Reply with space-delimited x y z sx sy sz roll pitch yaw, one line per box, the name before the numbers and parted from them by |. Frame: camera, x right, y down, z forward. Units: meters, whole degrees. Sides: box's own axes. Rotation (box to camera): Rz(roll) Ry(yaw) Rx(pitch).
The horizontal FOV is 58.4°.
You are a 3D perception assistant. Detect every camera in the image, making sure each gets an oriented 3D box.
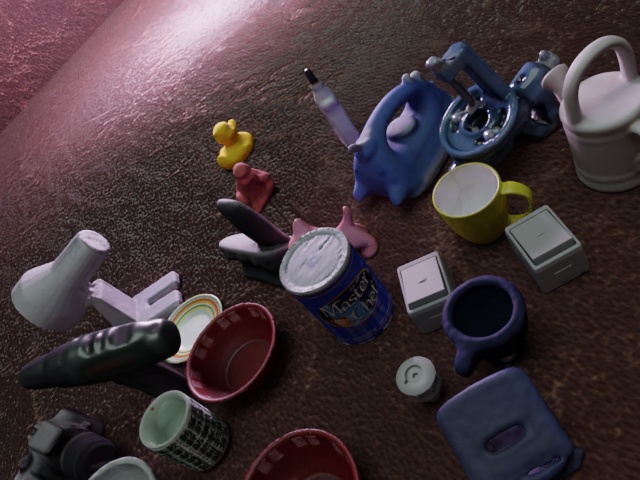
camera | -0.384 0.337 0.870 0.136 0.101 0.143 2 56 38

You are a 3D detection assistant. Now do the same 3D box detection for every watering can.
watering can | 0.337 -0.158 0.693 0.172 0.195 0.101 25 72 47

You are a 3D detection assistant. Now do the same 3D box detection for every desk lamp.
desk lamp | -0.390 0.087 1.012 0.203 0.214 0.117 -35 41 6

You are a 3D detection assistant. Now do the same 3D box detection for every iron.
iron | 0.133 -0.183 0.912 0.118 0.142 0.258 11 62 43

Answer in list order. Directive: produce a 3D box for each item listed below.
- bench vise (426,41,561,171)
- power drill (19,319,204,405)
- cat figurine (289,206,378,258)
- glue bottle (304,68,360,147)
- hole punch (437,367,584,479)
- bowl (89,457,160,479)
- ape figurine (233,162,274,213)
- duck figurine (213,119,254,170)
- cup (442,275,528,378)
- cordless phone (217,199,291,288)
bench vise | 0.232 -0.206 0.797 0.121 0.220 0.207 22 69 46
power drill | -0.275 0.200 0.827 0.229 0.209 0.075 -27 42 15
cat figurine | 0.008 0.003 0.858 0.128 0.118 0.067 -41 40 0
glue bottle | 0.020 -0.237 1.023 0.037 0.174 0.078 -36 40 5
hole punch | 0.187 0.196 0.569 0.108 0.091 0.101 -33 41 8
bowl | -0.257 0.381 0.754 0.167 0.075 0.167 -21 44 22
ape figurine | -0.133 -0.108 1.086 0.077 0.092 0.076 -30 41 11
duck figurine | -0.198 -0.212 1.234 0.077 0.086 0.105 2 56 38
cup | 0.189 0.112 0.639 0.091 0.095 0.118 7 59 41
cordless phone | -0.116 -0.014 0.916 0.147 0.186 0.094 5 58 40
